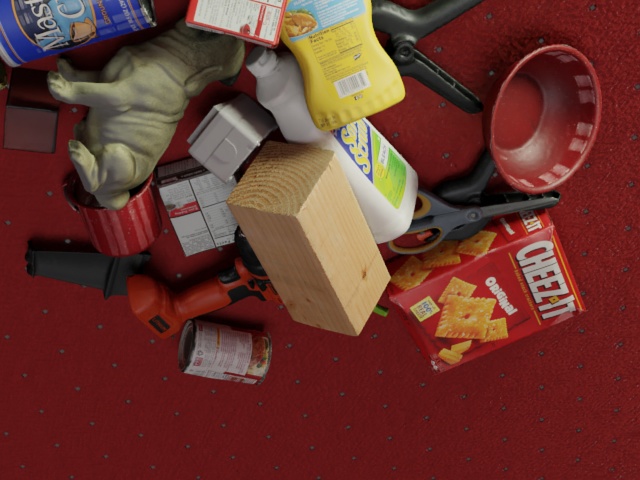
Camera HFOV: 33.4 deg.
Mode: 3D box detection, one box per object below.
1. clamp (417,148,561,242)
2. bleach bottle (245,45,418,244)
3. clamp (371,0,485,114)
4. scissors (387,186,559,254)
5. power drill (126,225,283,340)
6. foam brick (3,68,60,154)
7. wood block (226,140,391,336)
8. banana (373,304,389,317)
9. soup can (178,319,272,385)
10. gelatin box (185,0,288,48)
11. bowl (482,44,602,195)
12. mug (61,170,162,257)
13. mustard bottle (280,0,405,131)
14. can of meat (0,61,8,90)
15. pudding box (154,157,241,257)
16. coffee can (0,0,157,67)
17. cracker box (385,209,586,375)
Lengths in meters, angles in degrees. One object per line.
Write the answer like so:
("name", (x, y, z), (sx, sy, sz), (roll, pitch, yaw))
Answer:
("clamp", (0.192, -0.044, 1.251), (0.120, 0.039, 0.172), (42, 118, -17))
("bleach bottle", (0.008, -0.107, 1.129), (0.068, 0.102, 0.250), (-16, 135, 36))
("clamp", (0.090, -0.196, 1.113), (0.210, 0.036, 0.164), (-6, 129, -3))
("scissors", (0.160, -0.043, 1.222), (0.202, 0.016, 0.096), (-24, 114, 21))
("power drill", (-0.122, 0.046, 1.225), (0.188, 0.057, 0.184), (-17, 152, 6))
("foam brick", (-0.288, -0.130, 1.071), (0.051, 0.078, 0.053), (5, 126, -14))
("wood block", (-0.007, 0.002, 1.136), (0.090, 0.090, 0.206), (12, 146, 32))
("banana", (0.025, 0.011, 1.261), (0.070, 0.037, 0.197), (-6, 127, 24))
("soup can", (-0.119, 0.139, 1.327), (0.102, 0.068, 0.069), (12, 125, -19))
("gelatin box", (-0.074, -0.225, 0.992), (0.089, 0.030, 0.073), (13, 92, -6))
("bowl", (0.228, -0.134, 1.153), (0.161, 0.055, 0.162), (-12, 112, -30))
("mug", (-0.229, -0.038, 1.158), (0.117, 0.093, 0.081), (11, 138, 20))
("mustard bottle", (0.007, -0.210, 1.043), (0.096, 0.058, 0.191), (-22, 102, 1))
("can of meat", (-0.368, -0.169, 1.039), (0.084, 0.057, 0.102), (-30, 127, 12))
("pudding box", (-0.127, -0.041, 1.198), (0.090, 0.039, 0.113), (-16, 133, 1))
("coffee can", (-0.233, -0.228, 0.985), (0.140, 0.103, 0.103), (-15, 130, 2))
("cracker box", (0.203, 0.062, 1.321), (0.214, 0.072, 0.164), (-24, 130, 9))
